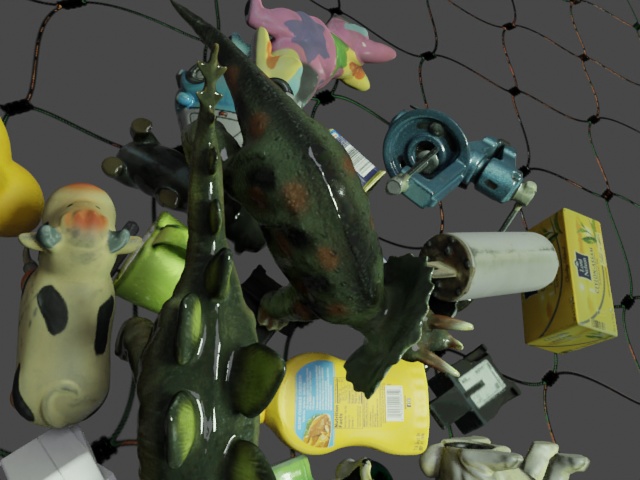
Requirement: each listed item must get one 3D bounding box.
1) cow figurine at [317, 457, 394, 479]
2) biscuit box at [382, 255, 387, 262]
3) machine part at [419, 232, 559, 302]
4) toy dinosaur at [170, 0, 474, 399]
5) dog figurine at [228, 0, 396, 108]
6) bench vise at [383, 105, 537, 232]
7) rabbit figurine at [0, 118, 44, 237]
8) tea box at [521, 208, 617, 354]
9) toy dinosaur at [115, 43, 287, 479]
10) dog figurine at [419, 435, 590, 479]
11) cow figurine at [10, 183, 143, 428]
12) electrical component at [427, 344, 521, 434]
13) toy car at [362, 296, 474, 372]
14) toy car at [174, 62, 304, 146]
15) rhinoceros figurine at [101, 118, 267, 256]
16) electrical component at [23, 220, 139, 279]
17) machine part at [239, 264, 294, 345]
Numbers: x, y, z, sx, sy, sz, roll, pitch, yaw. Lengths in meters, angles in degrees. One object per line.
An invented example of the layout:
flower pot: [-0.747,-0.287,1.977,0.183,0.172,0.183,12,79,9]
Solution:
cow figurine: [0.060,0.283,0.483,0.068,0.098,0.167,-14,71,-36]
biscuit box: [-0.001,-0.002,0.623,0.202,0.063,0.059,46,55,3]
machine part: [0.200,0.028,0.629,0.243,0.079,0.079,-3,65,-37]
toy dinosaur: [-0.006,-0.021,0.459,0.131,0.192,0.404,-42,117,-29]
dog figurine: [-0.005,-0.229,0.716,0.219,0.108,0.191,4,62,-26]
bench vise: [0.163,-0.088,0.697,0.224,0.128,0.240,43,37,10]
rabbit figurine: [-0.327,-0.059,0.467,0.173,0.162,0.122,22,43,-34]
tea box: [0.327,0.056,0.723,0.068,0.098,0.169,17,57,-17]
toy dinosaur: [-0.089,0.107,0.403,0.105,0.199,0.471,-2,86,-26]
dog figurine: [0.184,0.304,0.539,0.172,0.121,0.190,2,79,13]
cow figurine: [-0.202,0.050,0.431,0.085,0.127,0.194,7,85,-32]
electrical component: [0.163,0.178,0.609,0.119,0.047,0.075,-27,70,-33]
toy car: [0.120,0.088,0.638,0.073,0.056,0.202,47,56,-4]
toy car: [-0.097,-0.122,0.598,0.162,0.109,0.103,15,65,18]
rhinoceros figurine: [-0.135,-0.048,0.565,0.190,0.112,0.073,29,72,6]
electrical component: [-0.234,0.010,0.520,0.078,0.045,0.102,38,60,-30]
machine part: [-0.074,0.094,0.556,0.084,0.039,0.139,43,54,-6]
